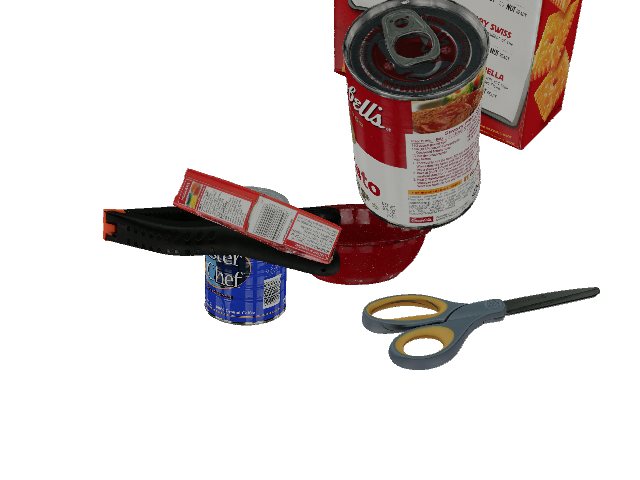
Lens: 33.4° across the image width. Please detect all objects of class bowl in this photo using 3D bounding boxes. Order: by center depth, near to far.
[{"bbox_3d":[0.036,0.007,1.099,0.162,0.055,0.162,-1,15,0],"label":"bowl"}]

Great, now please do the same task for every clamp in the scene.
[{"bbox_3d":[-0.078,-0.005,0.895,0.210,0.036,0.164,2,13,-6],"label":"clamp"}]

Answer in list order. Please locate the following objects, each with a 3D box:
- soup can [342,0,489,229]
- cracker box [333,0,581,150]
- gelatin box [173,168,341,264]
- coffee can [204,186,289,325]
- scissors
[{"bbox_3d":[0.048,-0.061,0.533,0.068,0.068,0.102,0,-36,6],"label":"soup can"},{"bbox_3d":[0.093,-0.187,0.717,0.164,0.214,0.072,27,50,26],"label":"cracker box"},{"bbox_3d":[-0.041,-0.015,0.708,0.073,0.030,0.089,21,0,41],"label":"gelatin box"},{"bbox_3d":[-0.090,0.018,1.300,0.103,0.140,0.103,2,25,-1],"label":"coffee can"},{"bbox_3d":[0.135,0.069,0.863,0.202,0.016,0.096,-1,34,1],"label":"scissors"}]
